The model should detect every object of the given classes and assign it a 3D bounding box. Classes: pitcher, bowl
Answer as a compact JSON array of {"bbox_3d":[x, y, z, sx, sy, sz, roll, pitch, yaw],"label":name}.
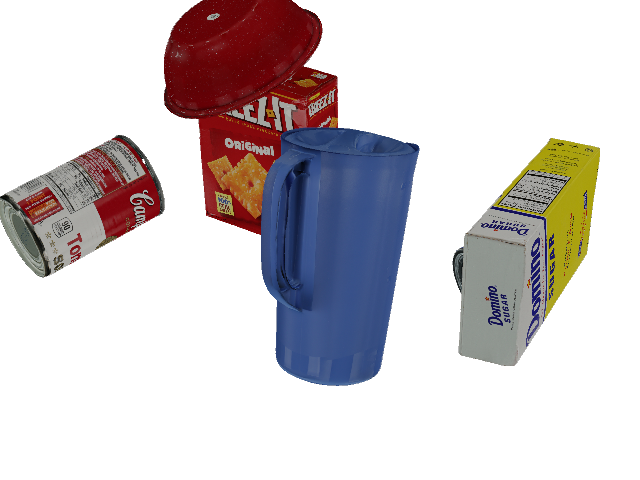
[{"bbox_3d":[0.011,0.015,1.042,0.149,0.243,0.145,4,16,-6],"label":"pitcher"},{"bbox_3d":[-0.082,-0.181,0.960,0.162,0.055,0.162,-20,37,15],"label":"bowl"}]

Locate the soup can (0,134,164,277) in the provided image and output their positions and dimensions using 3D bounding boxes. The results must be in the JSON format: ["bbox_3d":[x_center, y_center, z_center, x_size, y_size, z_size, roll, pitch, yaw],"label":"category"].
[{"bbox_3d":[-0.175,-0.026,0.781,0.102,0.068,0.069,-32,15,-26],"label":"soup can"}]

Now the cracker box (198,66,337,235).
[{"bbox_3d":[-0.064,-0.108,1.278,0.164,0.214,0.072,20,40,27],"label":"cracker box"}]

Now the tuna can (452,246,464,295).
[{"bbox_3d":[0.180,0.042,1.166,0.033,0.086,0.086,-23,7,-18],"label":"tuna can"}]

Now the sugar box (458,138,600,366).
[{"bbox_3d":[0.147,0.004,0.736,0.048,0.093,0.176,12,31,23],"label":"sugar box"}]
